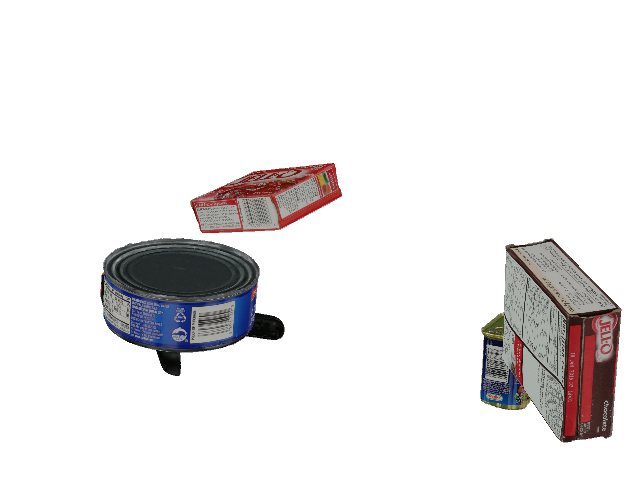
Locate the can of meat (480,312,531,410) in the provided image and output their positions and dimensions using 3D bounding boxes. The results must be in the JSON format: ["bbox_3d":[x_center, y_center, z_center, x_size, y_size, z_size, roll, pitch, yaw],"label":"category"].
[{"bbox_3d":[0.215,0.134,1.193,0.058,0.084,0.102,8,13,25],"label":"can of meat"}]

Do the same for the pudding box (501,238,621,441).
[{"bbox_3d":[0.152,0.061,0.685,0.039,0.090,0.113,-6,24,-10],"label":"pudding box"}]

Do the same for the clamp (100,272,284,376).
[{"bbox_3d":[-0.165,0.081,1.121,0.210,0.036,0.164,19,20,28],"label":"clamp"}]

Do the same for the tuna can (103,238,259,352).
[{"bbox_3d":[-0.077,0.029,0.592,0.086,0.034,0.086,5,20,-2],"label":"tuna can"}]

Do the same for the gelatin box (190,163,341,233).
[{"bbox_3d":[-0.041,-0.032,0.799,0.089,0.030,0.073,-2,19,43],"label":"gelatin box"}]
